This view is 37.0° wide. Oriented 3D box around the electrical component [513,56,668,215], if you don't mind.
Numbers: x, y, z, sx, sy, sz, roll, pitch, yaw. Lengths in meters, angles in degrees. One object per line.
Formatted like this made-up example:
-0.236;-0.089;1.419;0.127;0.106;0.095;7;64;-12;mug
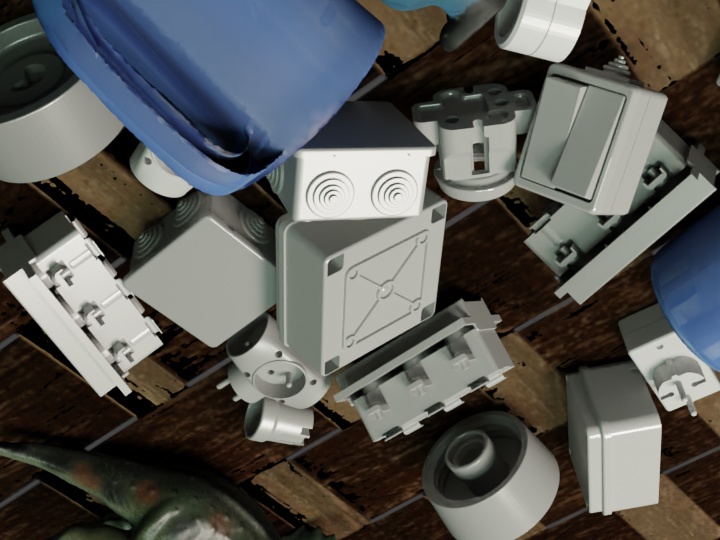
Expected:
0.144;-0.087;0.671;0.061;0.062;0.096;-3;114;-53;electrical component

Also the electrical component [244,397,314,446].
-0.066;0.123;0.879;0.046;0.040;0.040;16;128;-24;electrical component

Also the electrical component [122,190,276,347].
-0.105;-0.005;0.761;0.100;0.048;0.100;-36;124;24;electrical component

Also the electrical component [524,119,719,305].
0.175;-0.043;0.732;0.063;0.078;0.121;45;119;0;electrical component

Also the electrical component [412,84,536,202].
0.075;-0.082;0.702;0.078;0.058;0.057;-7;128;2;electrical component

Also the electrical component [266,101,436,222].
-0.011;-0.069;0.671;0.100;0.099;0.048;-3;118;-19;electrical component

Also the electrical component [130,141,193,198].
-0.097;-0.081;0.699;0.079;0.044;0.077;26;124;-24;electrical component

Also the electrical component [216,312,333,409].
-0.076;0.078;0.836;0.079;0.044;0.077;-32;125;22;electrical component

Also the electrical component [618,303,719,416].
0.247;0.080;0.838;0.047;0.075;0.083;-27;127;19;electrical component

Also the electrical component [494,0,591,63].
0.137;-0.183;0.622;0.074;0.052;0.138;11;129;-12;electrical component

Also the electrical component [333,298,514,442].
0.051;0.079;0.824;0.121;0.063;0.079;-33;165;23;electrical component

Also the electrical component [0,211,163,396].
-0.197;0.022;0.764;0.063;0.079;0.121;-37;128;-10;electrical component

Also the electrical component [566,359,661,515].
0.207;0.138;0.884;0.057;0.078;0.113;-10;130;1;electrical component

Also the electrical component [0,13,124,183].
-0.189;-0.099;0.641;0.108;0.108;0.060;-14;136;8;electrical component

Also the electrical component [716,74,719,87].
0.281;-0.123;0.680;0.077;0.065;0.047;-12;137;-33;electrical component

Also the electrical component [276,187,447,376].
0.000;0.000;0.734;0.109;0.056;0.108;-27;139;-31;electrical component

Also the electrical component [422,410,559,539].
0.102;0.165;0.884;0.108;0.108;0.060;-27;121;18;electrical component
